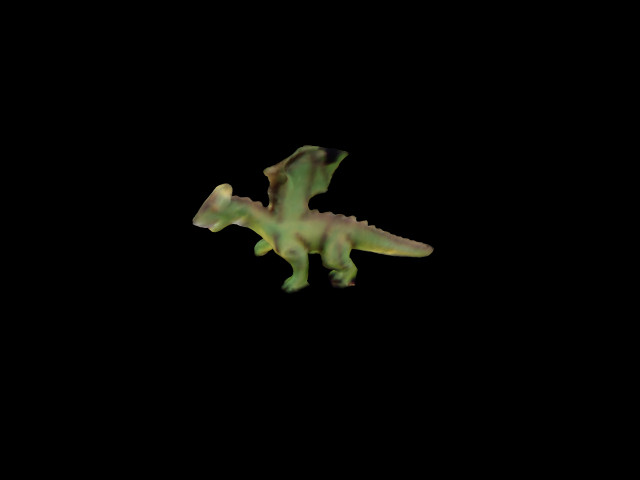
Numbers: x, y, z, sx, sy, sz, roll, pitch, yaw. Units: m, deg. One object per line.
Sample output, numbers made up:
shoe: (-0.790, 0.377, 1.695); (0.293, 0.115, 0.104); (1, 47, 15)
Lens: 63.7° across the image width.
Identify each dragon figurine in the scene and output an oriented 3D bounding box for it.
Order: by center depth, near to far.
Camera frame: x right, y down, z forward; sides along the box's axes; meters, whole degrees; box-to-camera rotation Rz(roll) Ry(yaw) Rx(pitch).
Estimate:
dragon figurine: (0.003, -0.043, 0.850); (0.411, 0.237, 0.125); (-8, 41, -9)
